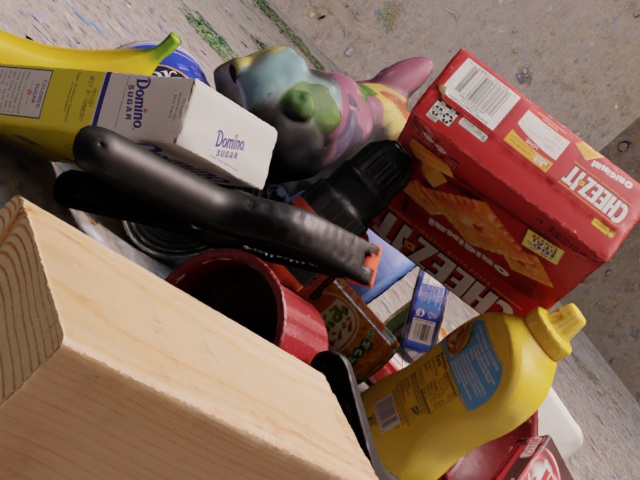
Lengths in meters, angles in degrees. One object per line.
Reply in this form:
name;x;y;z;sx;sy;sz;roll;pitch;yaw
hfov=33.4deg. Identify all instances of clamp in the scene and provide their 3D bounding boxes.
clamp;0.026;0.150;0.631;0.171;0.039;0.120;55;40;-38
clamp;-0.059;-0.015;0.635;0.210;0.036;0.165;17;-10;-8

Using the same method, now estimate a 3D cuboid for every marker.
marker;-0.052;-0.007;0.804;0.020;0.121;0.020;12;59;-21

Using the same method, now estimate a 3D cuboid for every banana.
banana;-0.197;-0.130;0.718;0.197;0.070;0.037;7;28;-23

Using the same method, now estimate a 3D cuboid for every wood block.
wood block;-0.075;0.080;0.470;0.205;0.091;0.090;36;17;-44

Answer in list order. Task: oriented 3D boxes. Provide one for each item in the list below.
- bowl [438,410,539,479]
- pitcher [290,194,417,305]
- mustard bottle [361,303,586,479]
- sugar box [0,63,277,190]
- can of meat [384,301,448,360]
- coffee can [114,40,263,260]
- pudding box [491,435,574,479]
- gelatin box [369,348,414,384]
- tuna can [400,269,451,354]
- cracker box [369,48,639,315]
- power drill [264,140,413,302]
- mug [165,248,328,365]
bowl;0.124;0.158;0.905;0.161;0.055;0.162;7;81;-50
pitcher;-0.018;-0.044;1.013;0.243;0.149;0.145;52;-24;6
mustard bottle;0.111;0.107;0.786;0.058;0.192;0.096;42;20;-30
sugar box;-0.125;-0.070;0.655;0.176;0.048;0.093;12;-8;32
can of meat;0.108;0.114;1.107;0.084;0.057;0.102;50;12;-4
coffee can;-0.113;-0.068;0.785;0.102;0.103;0.140;36;16;-44
pudding box;0.183;0.232;0.882;0.089;0.039;0.113;-40;107;-44
gelatin box;0.067;0.122;0.996;0.073;0.030;0.089;49;11;-4
tuna can;0.102;0.066;1.012;0.034;0.086;0.086;14;9;7
cracker box;0.125;-0.023;0.793;0.164;0.072;0.214;39;-20;6
power drill;-0.005;0.001;0.798;0.057;0.184;0.187;50;2;6
mug;-0.056;0.058;0.653;0.117;0.093;0.081;13;-11;28
